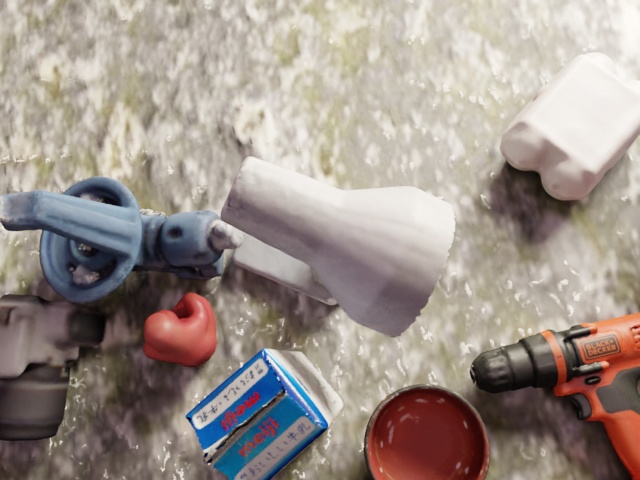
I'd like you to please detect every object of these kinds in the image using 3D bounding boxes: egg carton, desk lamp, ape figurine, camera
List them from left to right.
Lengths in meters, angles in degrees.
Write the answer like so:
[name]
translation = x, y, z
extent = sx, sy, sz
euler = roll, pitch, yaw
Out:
[camera]
translation = -0.306, 0.125, 0.568
extent = 0.143, 0.101, 0.137
euler = 1, 78, 5
[ape figurine]
translation = -0.143, 0.091, 0.565
extent = 0.078, 0.092, 0.076
euler = -31, 77, -2
[desk lamp]
translation = 0.005, 0.002, 0.509
extent = 0.203, 0.213, 0.118
euler = 21, 81, 9
[egg carton]
translation = 0.263, -0.117, 0.585
extent = 0.107, 0.069, 0.150
euler = 41, 84, 12

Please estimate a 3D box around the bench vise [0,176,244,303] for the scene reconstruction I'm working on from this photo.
[bench vise]
translation = -0.186, -0.018, 0.527
extent = 0.207, 0.220, 0.121
euler = -20, 77, 1
